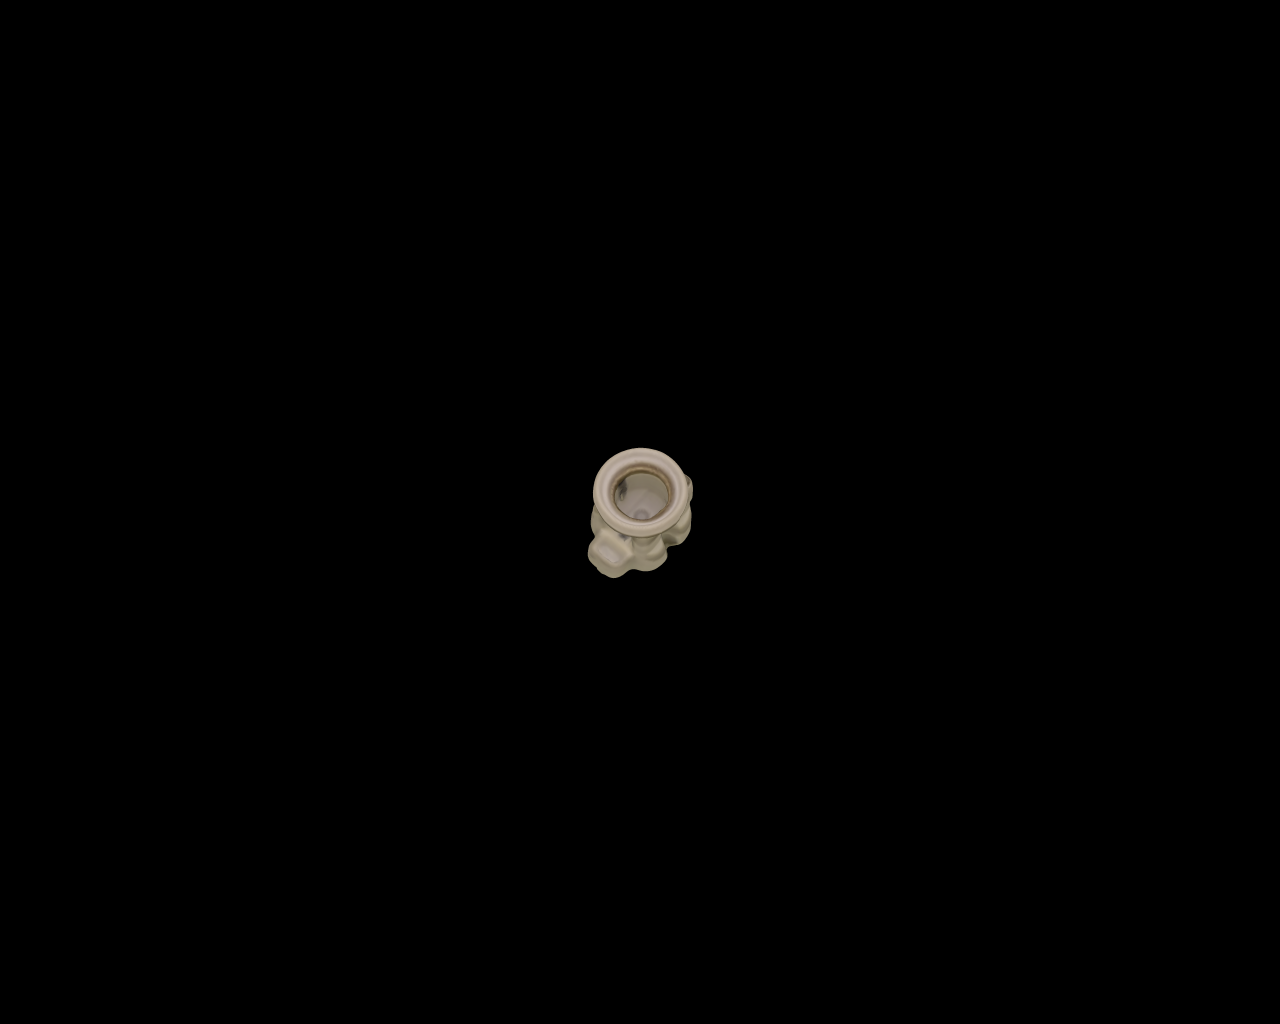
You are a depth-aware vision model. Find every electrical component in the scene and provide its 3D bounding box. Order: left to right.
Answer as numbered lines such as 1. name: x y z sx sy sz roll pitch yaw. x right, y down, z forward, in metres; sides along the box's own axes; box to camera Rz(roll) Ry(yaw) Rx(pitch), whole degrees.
1. electrical component: 0.001 -0.003 0.650 0.058 0.078 0.057 38 -19 16
